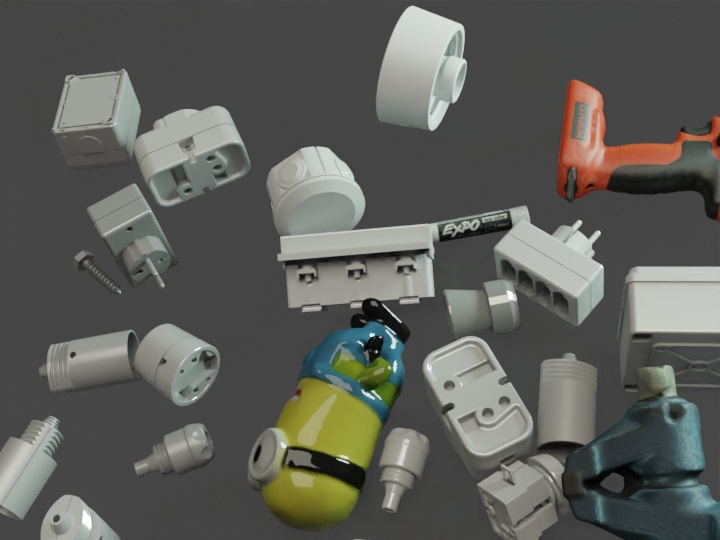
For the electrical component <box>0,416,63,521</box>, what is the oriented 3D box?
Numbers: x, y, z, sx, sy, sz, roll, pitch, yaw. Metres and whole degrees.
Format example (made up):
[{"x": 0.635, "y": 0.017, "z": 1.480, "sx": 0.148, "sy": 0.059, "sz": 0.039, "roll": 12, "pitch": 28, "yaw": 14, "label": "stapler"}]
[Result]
[{"x": -0.265, "y": 0.152, "z": 0.854, "sx": 0.043, "sy": 0.043, "sz": 0.081, "roll": 18, "pitch": 62, "yaw": 20, "label": "electrical component"}]

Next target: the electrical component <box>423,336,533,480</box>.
[{"x": 0.090, "y": 0.107, "z": 0.814, "sx": 0.054, "sy": 0.059, "sz": 0.095, "roll": -25, "pitch": 57, "yaw": -7, "label": "electrical component"}]

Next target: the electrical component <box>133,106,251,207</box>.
[{"x": -0.157, "y": -0.108, "z": 0.997, "sx": 0.095, "sy": 0.053, "sz": 0.059, "roll": -23, "pitch": 57, "yaw": -5, "label": "electrical component"}]

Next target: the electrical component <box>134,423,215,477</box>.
[{"x": -0.147, "y": 0.145, "z": 0.844, "sx": 0.061, "sy": 0.035, "sz": 0.035, "roll": -22, "pitch": 57, "yaw": -2, "label": "electrical component"}]

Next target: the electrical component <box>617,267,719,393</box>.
[{"x": 0.250, "y": 0.047, "z": 0.797, "sx": 0.109, "sy": 0.108, "sz": 0.056, "roll": 0, "pitch": 60, "yaw": 10, "label": "electrical component"}]

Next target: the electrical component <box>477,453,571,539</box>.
[{"x": 0.122, "y": 0.164, "z": 0.776, "sx": 0.055, "sy": 0.066, "sz": 0.048, "roll": -29, "pitch": 23, "yaw": -19, "label": "electrical component"}]

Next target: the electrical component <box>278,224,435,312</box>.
[{"x": 0.000, "y": 0.000, "z": 0.891, "sx": 0.121, "sy": 0.079, "sz": 0.063, "roll": -5, "pitch": 87, "yaw": 7, "label": "electrical component"}]

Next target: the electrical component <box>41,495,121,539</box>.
[{"x": -0.209, "y": 0.197, "z": 0.793, "sx": 0.043, "sy": 0.081, "sz": 0.043, "roll": -4, "pitch": 57, "yaw": 7, "label": "electrical component"}]

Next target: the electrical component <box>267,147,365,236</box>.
[{"x": -0.040, "y": -0.063, "z": 0.934, "sx": 0.080, "sy": 0.080, "sz": 0.051, "roll": -19, "pitch": 51, "yaw": -3, "label": "electrical component"}]

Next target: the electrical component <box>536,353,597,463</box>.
[{"x": 0.157, "y": 0.101, "z": 0.816, "sx": 0.043, "sy": 0.043, "sz": 0.081, "roll": 3, "pitch": 58, "yaw": 11, "label": "electrical component"}]

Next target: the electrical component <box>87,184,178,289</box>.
[{"x": -0.187, "y": -0.016, "z": 0.925, "sx": 0.047, "sy": 0.083, "sz": 0.075, "roll": -30, "pitch": 58, "yaw": -10, "label": "electrical component"}]

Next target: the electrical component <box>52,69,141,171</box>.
[{"x": -0.250, "y": -0.146, "z": 1.037, "sx": 0.062, "sy": 0.061, "sz": 0.096, "roll": -6, "pitch": 49, "yaw": 6, "label": "electrical component"}]

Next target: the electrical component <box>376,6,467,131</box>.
[{"x": 0.062, "y": -0.178, "z": 0.977, "sx": 0.060, "sy": 0.108, "sz": 0.108, "roll": 18, "pitch": 62, "yaw": 13, "label": "electrical component"}]

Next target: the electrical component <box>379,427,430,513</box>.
[{"x": 0.030, "y": 0.152, "z": 0.810, "sx": 0.035, "sy": 0.035, "sz": 0.061, "roll": 10, "pitch": 62, "yaw": 16, "label": "electrical component"}]

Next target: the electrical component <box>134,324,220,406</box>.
[{"x": -0.150, "y": 0.076, "z": 0.878, "sx": 0.047, "sy": 0.055, "sz": 0.055, "roll": 29, "pitch": 66, "yaw": 28, "label": "electrical component"}]

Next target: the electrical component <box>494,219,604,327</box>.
[{"x": 0.167, "y": -0.011, "z": 0.885, "sx": 0.083, "sy": 0.047, "sz": 0.075, "roll": 34, "pitch": 69, "yaw": 29, "label": "electrical component"}]

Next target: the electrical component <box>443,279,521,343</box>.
[{"x": 0.098, "y": 0.033, "z": 0.869, "sx": 0.055, "sy": 0.045, "sz": 0.045, "roll": -11, "pitch": 57, "yaw": 2, "label": "electrical component"}]

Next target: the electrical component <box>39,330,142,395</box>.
[{"x": -0.226, "y": 0.078, "z": 0.895, "sx": 0.081, "sy": 0.043, "sz": 0.043, "roll": -10, "pitch": 57, "yaw": 3, "label": "electrical component"}]
